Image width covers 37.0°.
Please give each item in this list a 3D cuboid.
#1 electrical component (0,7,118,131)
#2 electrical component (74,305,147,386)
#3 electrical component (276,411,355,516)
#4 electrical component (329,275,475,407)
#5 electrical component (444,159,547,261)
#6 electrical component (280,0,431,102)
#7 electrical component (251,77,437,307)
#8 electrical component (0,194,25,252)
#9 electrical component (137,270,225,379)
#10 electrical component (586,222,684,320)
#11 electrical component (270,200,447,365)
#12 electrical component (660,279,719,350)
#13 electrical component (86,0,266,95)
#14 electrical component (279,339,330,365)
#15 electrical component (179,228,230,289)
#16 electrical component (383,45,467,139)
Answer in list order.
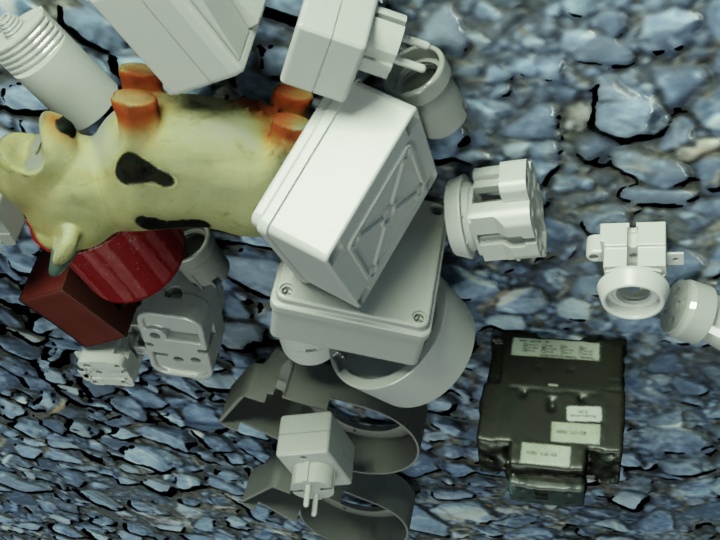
[{"bbox_3d":[-0.197,-0.131,0.683,0.043,0.043,0.081,-12,138,30],"label":"electrical component"},{"bbox_3d":[-0.215,0.068,0.947,0.081,0.063,0.042,1,144,15],"label":"electrical component"},{"bbox_3d":[-0.039,0.171,0.922,0.047,0.076,0.065,-8,142,17],"label":"electrical component"},{"bbox_3d":[0.037,0.053,0.820,0.108,0.108,0.060,-16,142,34],"label":"electrical component"},{"bbox_3d":[0.090,-0.038,0.719,0.057,0.058,0.078,-5,142,18],"label":"electrical component"},{"bbox_3d":[0.002,-0.131,0.605,0.077,0.065,0.047,17,145,-7],"label":"electrical component"},{"bbox_3d":[-0.005,-0.045,0.662,0.056,0.108,0.108,27,170,18],"label":"electrical component"},{"bbox_3d":[-0.309,-0.052,0.807,0.121,0.063,0.078,1,143,15],"label":"electrical component"},{"bbox_3d":[-0.145,0.040,0.892,0.054,0.059,0.095,7,145,6],"label":"electrical component"},{"bbox_3d":[0.189,0.000,0.743,0.066,0.055,0.048,-1,143,17],"label":"electrical component"},{"bbox_3d":[0.000,0.000,0.753,0.109,0.108,0.056,12,147,0],"label":"electrical component"},{"bbox_3d":[0.253,0.034,0.782,0.055,0.045,0.045,18,144,-8],"label":"electrical component"},{"bbox_3d":[-0.102,-0.156,0.604,0.061,0.061,0.096,-11,139,29],"label":"electrical component"},{"bbox_3d":[-0.042,0.045,0.875,0.055,0.055,0.047,7,148,7],"label":"electrical component"},{"bbox_3d":[-0.126,-0.011,0.834,0.040,0.040,0.046,-3,147,20],"label":"electrical component"},{"bbox_3d":[0.041,-0.107,0.652,0.040,0.040,0.046,-9,145,26],"label":"electrical component"}]
